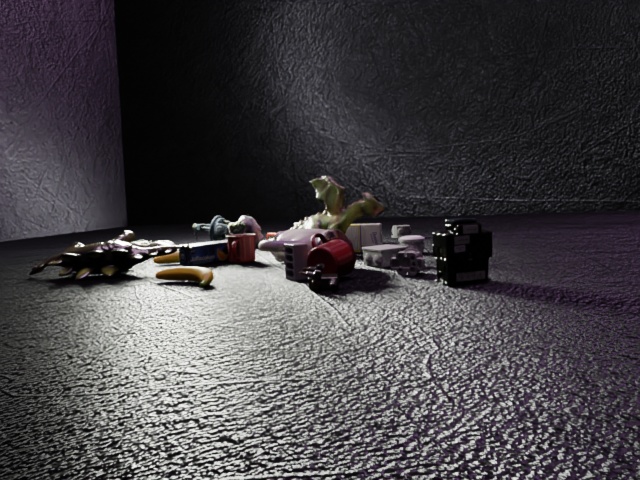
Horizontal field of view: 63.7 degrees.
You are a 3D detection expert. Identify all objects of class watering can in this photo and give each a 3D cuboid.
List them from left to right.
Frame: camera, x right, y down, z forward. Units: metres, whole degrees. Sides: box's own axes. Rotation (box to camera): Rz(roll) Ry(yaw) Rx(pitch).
[{"bbox_3d":[-0.008,0.025,1.390,0.224,0.104,0.347,1,-3,33],"label":"watering can"}]

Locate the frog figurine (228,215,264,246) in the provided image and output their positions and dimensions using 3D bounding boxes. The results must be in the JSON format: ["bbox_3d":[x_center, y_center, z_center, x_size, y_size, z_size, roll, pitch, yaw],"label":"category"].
[{"bbox_3d":[-0.269,-0.030,2.027,0.139,0.121,0.159,39,16,29],"label":"frog figurine"}]

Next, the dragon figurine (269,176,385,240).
[{"bbox_3d":[0.005,-0.082,1.637,0.410,0.244,0.121,3,-8,27],"label":"dragon figurine"}]
